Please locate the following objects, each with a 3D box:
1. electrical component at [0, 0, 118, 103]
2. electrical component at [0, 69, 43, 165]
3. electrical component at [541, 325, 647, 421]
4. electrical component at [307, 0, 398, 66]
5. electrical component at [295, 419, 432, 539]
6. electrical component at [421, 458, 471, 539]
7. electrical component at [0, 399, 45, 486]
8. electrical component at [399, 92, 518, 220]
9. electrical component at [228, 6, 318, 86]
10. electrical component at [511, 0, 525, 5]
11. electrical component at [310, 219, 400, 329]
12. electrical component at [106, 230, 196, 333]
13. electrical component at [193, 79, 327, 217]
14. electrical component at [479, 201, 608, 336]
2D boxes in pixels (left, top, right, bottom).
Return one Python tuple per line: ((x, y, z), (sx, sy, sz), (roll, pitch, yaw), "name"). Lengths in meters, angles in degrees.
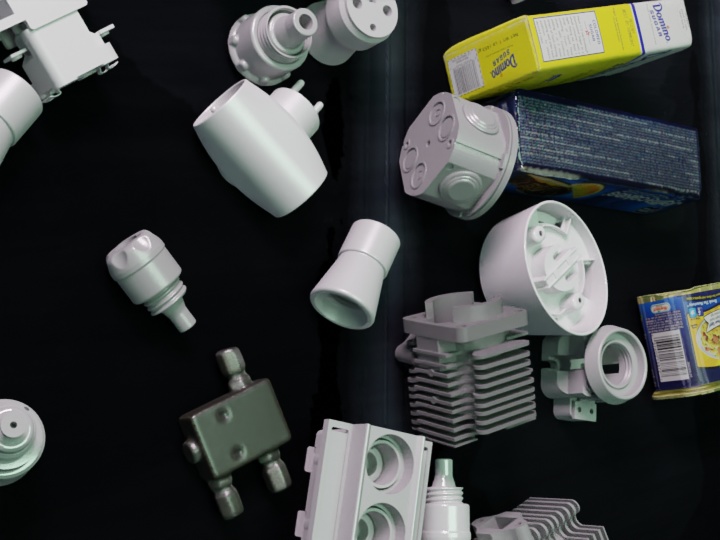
((-0.172, -0.132, 0.600), (0.081, 0.042, 0.063), (-37, 105, -33), "electrical component")
((-0.200, -0.075, 0.572), (0.044, 0.044, 0.065), (43, 56, -21), "electrical component")
((0.174, 0.072, 0.796), (0.058, 0.057, 0.078), (12, 75, -33), "electrical component")
((-0.007, -0.165, 0.712), (0.045, 0.055, 0.045), (7, 78, -34), "electrical component")
((-0.004, 0.158, 0.654), (0.079, 0.063, 0.121), (18, 72, -31), "electrical component")
((0.056, 0.156, 0.713), (0.035, 0.035, 0.061), (10, 74, -33), "electrical component")
((-0.179, 0.085, 0.540), (0.040, 0.078, 0.040), (8, 69, -22), "electrical component")
((0.067, -0.078, 0.735), (0.051, 0.080, 0.080), (18, 72, -26), "electrical component")
((-0.050, -0.145, 0.675), (0.048, 0.062, 0.048), (7, 78, -34), "electrical component")
((0.132, -0.238, 0.823), (0.055, 0.055, 0.047), (-29, 95, -35), "electrical component")
((0.000, 0.000, 0.699), (0.044, 0.044, 0.065), (39, 57, -23), "electrical component")
((-0.117, 0.009, 0.619), (0.035, 0.035, 0.061), (-45, 110, -32), "electrical component")
((-0.052, -0.087, 0.674), (0.077, 0.044, 0.079), (48, 59, -18), "electrical component")
((0.136, 0.001, 0.778), (0.099, 0.064, 0.099), (7, 77, -34), "electrical component")
